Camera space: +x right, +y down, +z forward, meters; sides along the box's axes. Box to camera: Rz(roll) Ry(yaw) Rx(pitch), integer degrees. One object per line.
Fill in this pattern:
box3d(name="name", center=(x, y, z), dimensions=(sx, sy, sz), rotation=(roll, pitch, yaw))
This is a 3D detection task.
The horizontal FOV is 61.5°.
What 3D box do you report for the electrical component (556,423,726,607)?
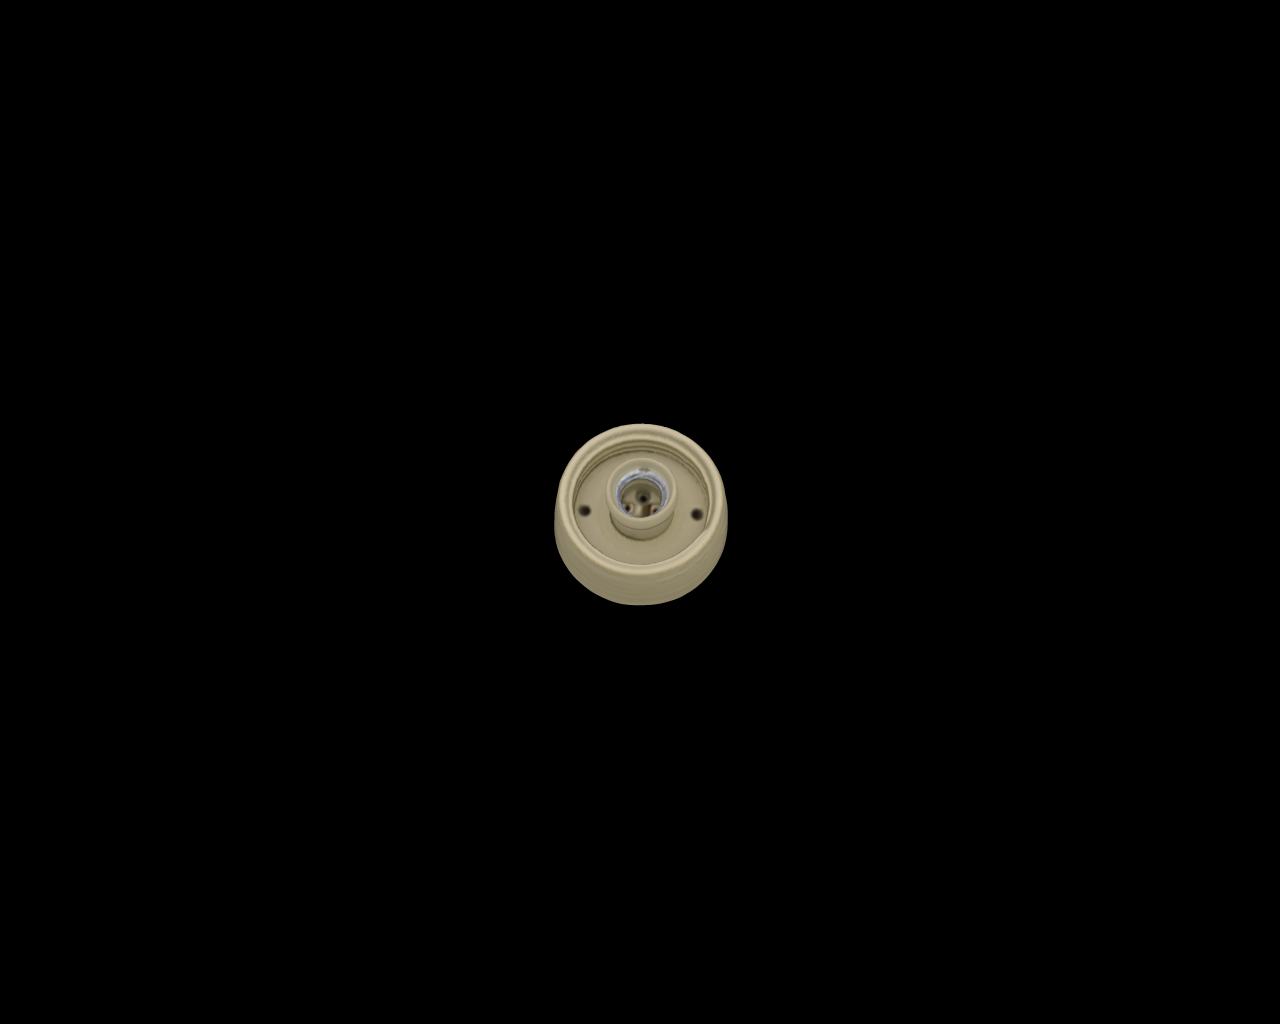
box3d(name="electrical component", center=(0.001, -0.003, 0.650), dimensions=(0.108, 0.108, 0.060), rotation=(0, -23, 0))
